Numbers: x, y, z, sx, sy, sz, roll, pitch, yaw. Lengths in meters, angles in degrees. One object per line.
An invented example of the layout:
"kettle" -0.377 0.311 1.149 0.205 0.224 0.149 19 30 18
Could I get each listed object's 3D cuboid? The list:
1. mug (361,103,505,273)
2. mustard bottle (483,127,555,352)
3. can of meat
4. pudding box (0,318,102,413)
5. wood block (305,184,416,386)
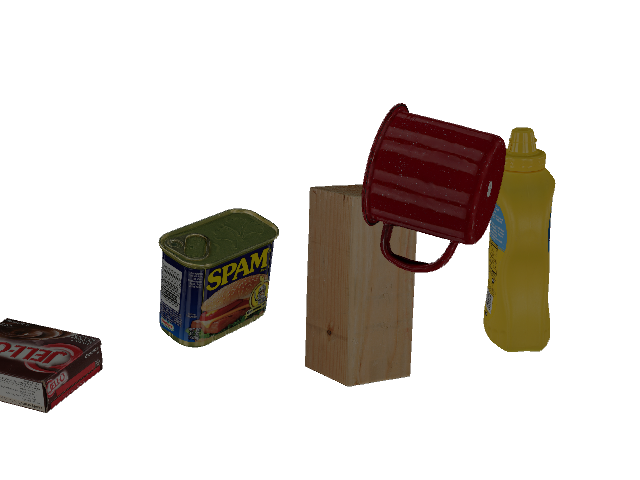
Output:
"mug" 0.081 -0.033 0.774 0.082 0.117 0.093 16 0 18
"mustard bottle" 0.176 -0.005 0.945 0.058 0.192 0.096 -1 18 3
"can of meat" -0.086 0.031 0.891 0.058 0.084 0.101 30 37 33
"pudding box" -0.274 0.115 0.993 0.114 0.039 0.089 7 22 22
"wood block" 0.044 0.045 1.184 0.090 0.206 0.091 -5 12 -34
